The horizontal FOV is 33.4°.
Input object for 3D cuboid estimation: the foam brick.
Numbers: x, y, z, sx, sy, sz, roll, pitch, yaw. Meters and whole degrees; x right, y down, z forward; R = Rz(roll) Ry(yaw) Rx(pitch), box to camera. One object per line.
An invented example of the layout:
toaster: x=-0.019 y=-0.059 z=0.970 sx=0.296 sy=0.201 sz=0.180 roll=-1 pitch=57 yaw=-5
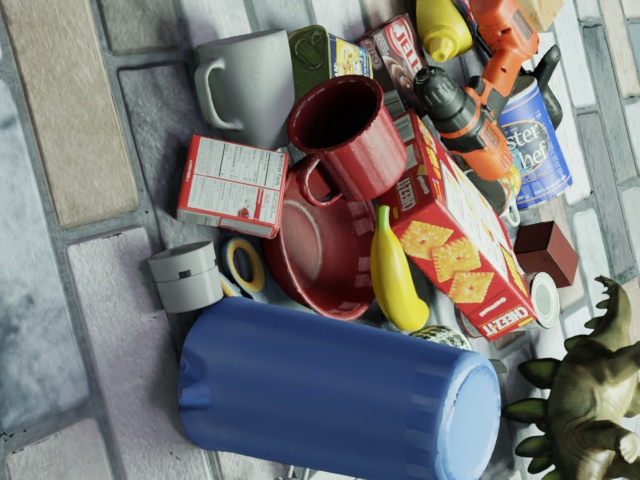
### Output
foam brick: x=0.297 y=0.021 z=1.397 sx=0.078 sy=0.053 sz=0.051 roll=50 pitch=46 yaw=-32

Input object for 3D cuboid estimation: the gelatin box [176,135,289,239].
gelatin box: x=-0.075 y=-0.046 z=0.929 sx=0.089 sy=0.030 sz=0.073 roll=11 pitch=67 yaw=-8

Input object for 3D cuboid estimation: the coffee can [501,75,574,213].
coffee can: x=0.243 y=-0.119 z=1.325 sx=0.102 sy=0.103 sz=0.140 roll=-44 pitch=115 yaw=-47

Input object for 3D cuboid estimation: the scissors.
scissors: x=-0.043 y=0.072 z=0.987 sx=0.201 sy=0.016 sz=0.096 roll=41 pitch=51 yaw=-38

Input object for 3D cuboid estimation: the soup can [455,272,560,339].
soup can: x=0.218 y=0.077 z=1.243 sx=0.068 sy=0.102 sz=0.068 roll=16 pitch=69 yaw=-48

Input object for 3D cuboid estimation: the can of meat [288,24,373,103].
can of meat: x=0.011 y=-0.157 z=1.082 sx=0.083 sy=0.058 sz=0.102 roll=10 pitch=74 yaw=-52

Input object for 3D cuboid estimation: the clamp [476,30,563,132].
clamp: x=0.272 y=-0.199 z=1.373 sx=0.036 sy=0.165 sz=0.210 roll=-41 pitch=128 yaw=-9

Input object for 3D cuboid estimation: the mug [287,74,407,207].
mug: x=0.022 y=-0.079 z=0.960 sx=0.117 sy=0.093 sz=0.081 roll=-54 pitch=137 yaw=-19

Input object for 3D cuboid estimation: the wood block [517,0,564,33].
wood block: x=0.228 y=-0.368 z=1.383 sx=0.206 sy=0.091 sz=0.090 roll=60 pitch=41 yaw=-21

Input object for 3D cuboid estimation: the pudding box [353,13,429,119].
pudding box: x=0.088 y=-0.188 z=1.200 sx=0.089 sy=0.039 sz=0.113 roll=-42 pitch=114 yaw=-49

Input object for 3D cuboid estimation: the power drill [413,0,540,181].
power drill: x=0.176 y=-0.185 z=1.186 sx=0.184 sy=0.057 sz=0.187 roll=44 pitch=60 yaw=-44

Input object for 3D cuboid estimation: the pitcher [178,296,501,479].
pitcher: x=0.020 y=0.123 z=0.858 sx=0.149 sy=0.243 sz=0.145 roll=-61 pitch=140 yaw=-30

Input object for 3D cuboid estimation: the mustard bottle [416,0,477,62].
mustard bottle: x=0.152 y=-0.273 z=1.267 sx=0.096 sy=0.058 sz=0.191 roll=54 pitch=35 yaw=-33

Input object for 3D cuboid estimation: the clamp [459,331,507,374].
clamp: x=0.161 y=0.165 z=1.202 sx=0.171 sy=0.039 sz=0.120 roll=37 pitch=49 yaw=-42

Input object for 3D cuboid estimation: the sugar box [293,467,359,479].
sugar box: x=0.058 y=0.195 z=1.017 sx=0.175 sy=0.093 sz=0.048 roll=21 pitch=30 yaw=-46

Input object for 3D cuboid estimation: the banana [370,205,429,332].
banana: x=0.081 y=0.048 z=1.050 sx=0.197 sy=0.037 sz=0.069 roll=68 pitch=37 yaw=-53

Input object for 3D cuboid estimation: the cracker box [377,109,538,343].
cracker box: x=0.139 y=-0.013 z=1.153 sx=0.213 sy=0.072 sz=0.164 roll=46 pitch=23 yaw=-35

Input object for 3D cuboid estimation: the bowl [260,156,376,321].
bowl: x=-0.007 y=0.001 z=1.018 sx=0.161 sy=0.055 sz=0.162 roll=17 pitch=67 yaw=-48
